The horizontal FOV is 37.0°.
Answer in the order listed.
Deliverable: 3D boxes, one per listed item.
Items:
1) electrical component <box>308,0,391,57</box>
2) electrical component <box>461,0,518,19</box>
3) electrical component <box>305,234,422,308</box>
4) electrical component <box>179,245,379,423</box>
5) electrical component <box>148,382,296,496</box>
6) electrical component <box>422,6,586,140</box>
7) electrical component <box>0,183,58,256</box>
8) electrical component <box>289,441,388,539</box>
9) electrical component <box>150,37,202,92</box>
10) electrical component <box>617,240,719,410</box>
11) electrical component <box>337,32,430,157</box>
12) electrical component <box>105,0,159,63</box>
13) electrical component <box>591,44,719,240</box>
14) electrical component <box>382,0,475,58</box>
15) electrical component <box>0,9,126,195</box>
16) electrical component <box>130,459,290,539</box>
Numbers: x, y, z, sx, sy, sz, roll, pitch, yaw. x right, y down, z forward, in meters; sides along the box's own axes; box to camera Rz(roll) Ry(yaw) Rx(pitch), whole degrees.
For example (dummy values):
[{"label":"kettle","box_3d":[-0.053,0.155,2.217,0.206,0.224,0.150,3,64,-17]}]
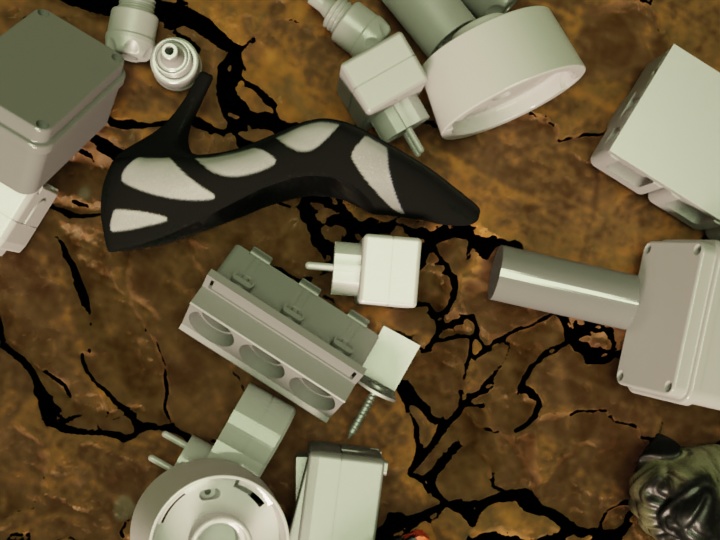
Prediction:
[{"label":"electrical component","box_3d":[-0.010,-0.178,0.772,0.061,0.035,0.035,37,86,1]},{"label":"electrical component","box_3d":[0.086,-0.210,0.774,0.062,0.043,0.043,44,86,1]},{"label":"electrical component","box_3d":[0.000,0.000,0.750,0.077,0.066,0.047,5,88,-3]},{"label":"electrical component","box_3d":[-0.054,0.042,0.744,0.121,0.078,0.063,33,58,-2]},{"label":"electrical component","box_3d":[-0.110,0.139,0.746,0.074,0.052,0.138,30,87,-2]},{"label":"electrical component","box_3d":[0.094,-0.141,0.743,0.108,0.108,0.060,-23,84,-4]},{"label":"electrical component","box_3d":[-0.269,-0.056,0.739,0.096,0.062,0.061,31,87,-2]},{"label":"electrical component","box_3d":[-0.019,0.170,0.745,0.061,0.062,0.096,7,88,-3]},{"label":"electrical component","box_3d":[-0.130,-0.146,0.750,0.035,0.061,0.035,0,88,-3]},{"label":"electrical component","box_3d":[0.232,0.037,0.752,0.057,0.078,0.113,14,87,-18]},{"label":"electrical component","box_3d":[0.023,-0.112,0.747,0.047,0.083,0.075,-30,90,-4]},{"label":"electrical component","box_3d":[-0.160,-0.181,0.764,0.035,0.035,0.061,10,85,-3]},{"label":"electrical component","box_3d":[0.255,-0.078,0.770,0.150,0.062,0.089,32,87,-2]},{"label":"electrical component","box_3d":[0.043,-0.194,0.770,0.043,0.043,0.081,-36,80,-4]},{"label":"electrical component","box_3d":[-0.217,-0.114,0.716,0.078,0.057,0.113,31,42,-2]},{"label":"electrical component","box_3d":[-0.096,0.174,0.698,0.099,0.064,0.099,1,87,-17]}]
